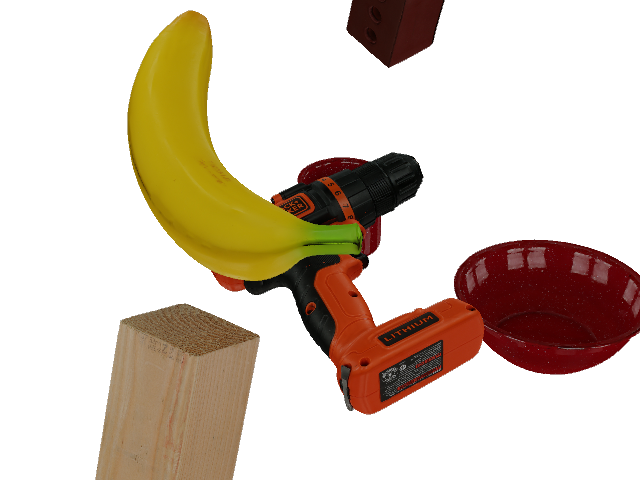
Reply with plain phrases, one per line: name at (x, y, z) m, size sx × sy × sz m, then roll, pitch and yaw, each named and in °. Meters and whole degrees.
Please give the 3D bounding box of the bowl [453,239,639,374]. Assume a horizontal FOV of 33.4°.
bowl at (0.189, 0.062, 0.884) m, size 0.162 × 0.055 × 0.162 m, roll 0°, pitch 31°, yaw 0°

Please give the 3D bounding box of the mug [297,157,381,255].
mug at (0.031, -0.036, 1.138) m, size 0.093 × 0.081 × 0.117 m, roll 21°, pitch 39°, yaw 32°

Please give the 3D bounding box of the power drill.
power drill at (0.033, 0.023, 0.772) m, size 0.184 × 0.057 × 0.188 m, roll -28°, pitch 49°, yaw -16°

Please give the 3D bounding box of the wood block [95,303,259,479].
wood block at (-0.130, 0.171, 0.936) m, size 0.090 × 0.206 × 0.090 m, roll 20°, pitch 18°, yaw 29°

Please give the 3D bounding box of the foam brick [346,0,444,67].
foam brick at (0.060, -0.183, 0.820) m, size 0.051 × 0.053 × 0.078 m, roll -34°, pitch -24°, yaw -27°

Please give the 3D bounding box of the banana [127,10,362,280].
banana at (-0.052, -0.041, 0.483) m, size 0.069 × 0.037 × 0.198 m, roll -18°, pitch 46°, yaw -16°
